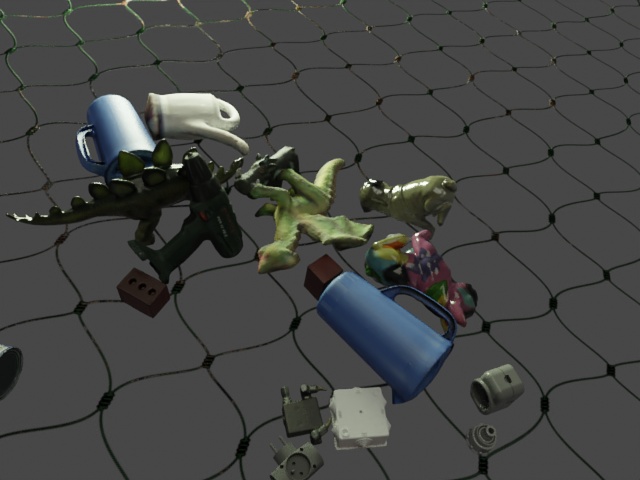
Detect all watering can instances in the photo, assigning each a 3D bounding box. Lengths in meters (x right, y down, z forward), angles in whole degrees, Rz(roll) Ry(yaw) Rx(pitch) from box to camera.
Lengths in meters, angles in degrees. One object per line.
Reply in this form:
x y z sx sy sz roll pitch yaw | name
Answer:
-0.295 -0.279 1.217 0.225 0.102 0.354 -6 33 -19 | watering can

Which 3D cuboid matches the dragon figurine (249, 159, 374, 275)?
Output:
0.003 -0.055 1.092 0.245 0.119 0.416 37 48 23 | dragon figurine
